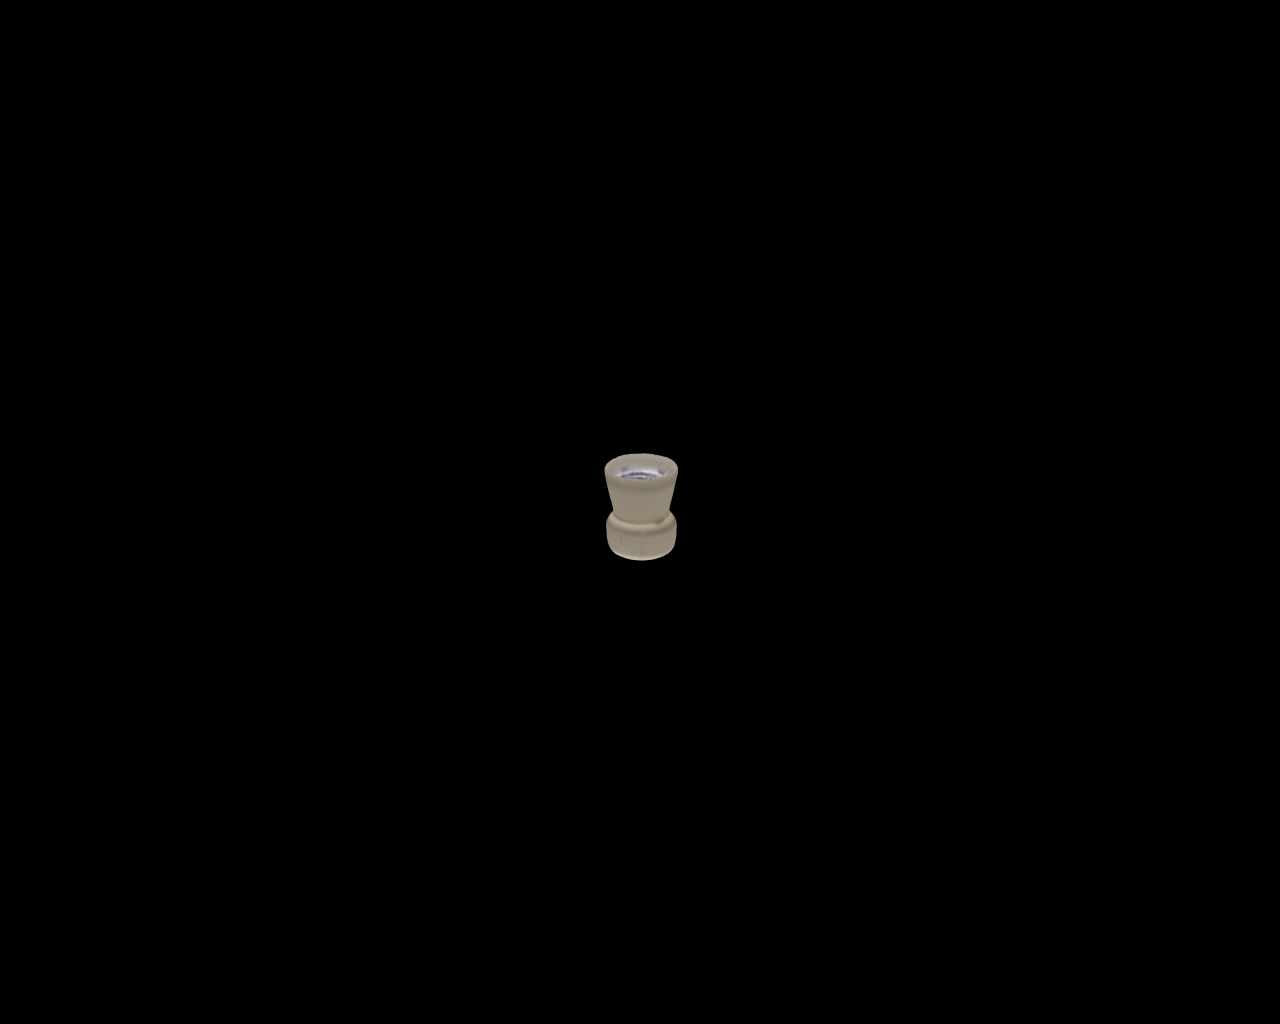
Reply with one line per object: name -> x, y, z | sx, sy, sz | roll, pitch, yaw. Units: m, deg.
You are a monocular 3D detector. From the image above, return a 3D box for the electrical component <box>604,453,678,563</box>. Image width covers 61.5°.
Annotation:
electrical component -> 0.001, -0.003, 0.650 | 0.045, 0.055, 0.045 | 0, 24, 0
